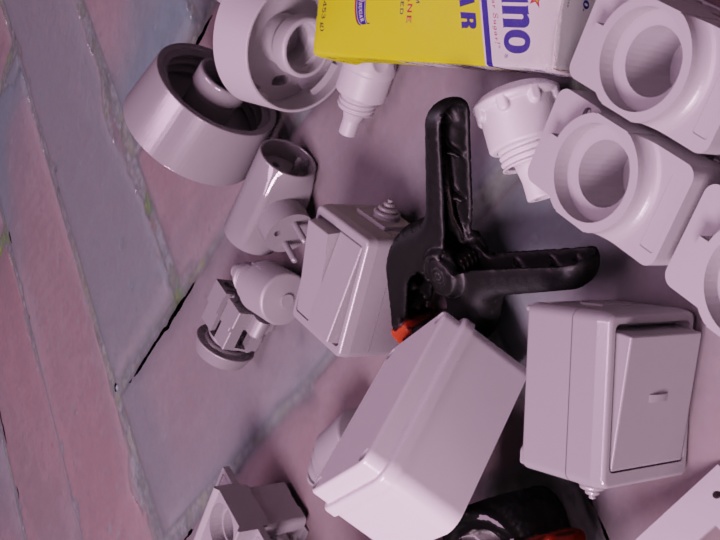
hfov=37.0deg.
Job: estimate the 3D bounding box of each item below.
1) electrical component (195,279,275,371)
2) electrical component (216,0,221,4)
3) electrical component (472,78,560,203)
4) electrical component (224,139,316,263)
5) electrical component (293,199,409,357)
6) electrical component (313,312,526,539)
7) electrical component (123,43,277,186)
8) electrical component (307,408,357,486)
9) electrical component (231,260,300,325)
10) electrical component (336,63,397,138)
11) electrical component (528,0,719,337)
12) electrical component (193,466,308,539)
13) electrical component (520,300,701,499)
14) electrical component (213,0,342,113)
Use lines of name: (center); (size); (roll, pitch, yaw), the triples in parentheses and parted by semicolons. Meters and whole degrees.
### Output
electrical component: (-0.097, 0.043, 0.828); (0.066, 0.048, 0.055); (50, 121, 41)
electrical component: (-0.077, -0.220, 0.756); (0.055, 0.089, 0.050); (-49, 53, 43)
electrical component: (0.089, -0.068, 0.571); (0.048, 0.048, 0.062); (-23, 80, 52)
electrical component: (-0.058, -0.040, 0.773); (0.079, 0.043, 0.077); (58, 134, 34)
electrical component: (0.000, 0.000, 0.678); (0.062, 0.061, 0.096); (38, 121, 47)
electrical component: (0.032, 0.087, 0.582); (0.113, 0.057, 0.078); (-58, 9, -35)
electrical component: (-0.113, -0.122, 0.798); (0.060, 0.108, 0.108); (-50, 52, 33)
electrical component: (-0.013, 0.123, 0.715); (0.078, 0.040, 0.040); (-48, 54, 43)
electrical component: (-0.072, 0.012, 0.795); (0.078, 0.040, 0.040); (27, 112, 50)
electrical component: (0.000, -0.115, 0.699); (0.035, 0.035, 0.061); (50, 131, 41)
electrical component: (0.161, -0.042, 0.457); (0.186, 0.060, 0.105); (46, 126, 44)
electrical component: (-0.090, 0.217, 0.804); (0.078, 0.063, 0.121); (51, 129, 41)
electrical component: (0.120, 0.064, 0.513); (0.061, 0.062, 0.096); (7, 96, 54)
electrical component: (-0.053, -0.156, 0.722); (0.064, 0.099, 0.099); (30, 115, 43)
